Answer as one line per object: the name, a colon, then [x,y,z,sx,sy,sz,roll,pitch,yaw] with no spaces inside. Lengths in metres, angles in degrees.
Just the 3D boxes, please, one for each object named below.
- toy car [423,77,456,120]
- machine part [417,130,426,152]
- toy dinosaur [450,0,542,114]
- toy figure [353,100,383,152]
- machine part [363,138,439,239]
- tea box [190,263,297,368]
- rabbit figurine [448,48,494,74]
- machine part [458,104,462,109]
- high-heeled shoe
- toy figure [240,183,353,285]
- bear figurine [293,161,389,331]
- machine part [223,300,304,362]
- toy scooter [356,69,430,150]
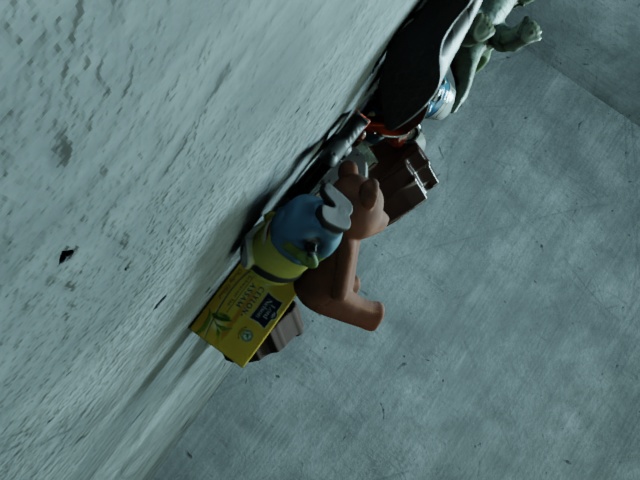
toy car: [0.192,-0.262,0.961,0.109,0.103,0.162,-62,-160,13]
machine part: [0.145,-0.191,1.141,0.243,0.079,0.079,-24,158,-37]
toy dinosaur: [0.266,-0.360,0.846,0.405,0.131,0.192,-51,-165,-6]
toy figure: [0.079,-0.180,0.930,0.064,0.058,0.154,20,113,-40]
machine part: [0.103,-0.099,0.974,0.201,0.087,0.201,-31,-157,12]
tea box: [-0.100,0.091,0.793,0.169,0.098,0.068,-55,178,-13]
rabbit figurine: [0.246,-0.381,1.017,0.170,0.121,0.159,-22,-147,59]
machine part: [0.214,-0.298,1.071,0.084,0.139,0.039,-6,127,-32]
high-heeled shoe: [0.160,-0.277,0.752,0.248,0.086,0.145,-62,172,34]
toy figure: [-0.030,0.002,0.642,0.180,0.089,0.082,-28,-166,45]
bear figurine: [0.046,0.006,0.719,0.195,0.132,0.120,-64,-149,11]
machine part: [-0.122,0.184,1.091,0.179,0.056,0.179,-19,-165,5]
toy scooter: [0.113,-0.211,0.829,0.135,0.075,0.183,-21,141,-29]
